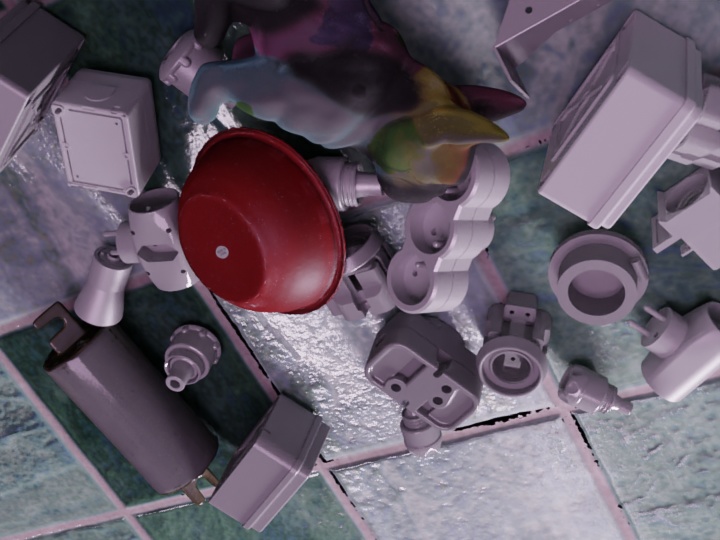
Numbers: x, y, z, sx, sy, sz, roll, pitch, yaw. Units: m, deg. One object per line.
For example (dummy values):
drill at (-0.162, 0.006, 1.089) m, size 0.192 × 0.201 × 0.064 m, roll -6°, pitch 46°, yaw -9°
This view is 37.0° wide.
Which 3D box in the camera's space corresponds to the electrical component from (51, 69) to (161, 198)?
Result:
electrical component at (-0.196, -0.105, 0.851) m, size 0.062 × 0.061 × 0.096 m, roll 10°, pitch 134°, yaw 9°

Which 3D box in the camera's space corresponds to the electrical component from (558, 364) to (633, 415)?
electrical component at (0.199, 0.104, 0.899) m, size 0.061 × 0.035 × 0.035 m, roll 24°, pitch 127°, yaw -5°

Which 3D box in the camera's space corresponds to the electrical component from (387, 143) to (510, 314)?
electrical component at (0.077, -0.032, 0.821) m, size 0.052 × 0.074 × 0.138 m, roll 36°, pitch 115°, yaw 38°

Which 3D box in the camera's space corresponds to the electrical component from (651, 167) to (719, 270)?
electrical component at (0.255, -0.038, 0.780) m, size 0.064 × 0.042 × 0.081 m, roll 40°, pitch 125°, yaw -18°

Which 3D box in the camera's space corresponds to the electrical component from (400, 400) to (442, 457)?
electrical component at (0.052, 0.135, 0.961) m, size 0.035 × 0.035 × 0.061 m, roll -7°, pitch 119°, yaw 20°

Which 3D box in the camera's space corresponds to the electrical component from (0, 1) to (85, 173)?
electrical component at (-0.271, -0.133, 0.819) m, size 0.056 × 0.108 × 0.108 m, roll 32°, pitch 126°, yaw -11°

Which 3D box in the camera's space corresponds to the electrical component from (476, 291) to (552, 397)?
electrical component at (0.126, 0.066, 0.878) m, size 0.058 × 0.057 × 0.078 m, roll 9°, pitch 126°, yaw 9°

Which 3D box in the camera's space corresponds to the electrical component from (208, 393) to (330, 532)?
electrical component at (-0.084, 0.181, 1.004) m, size 0.057 × 0.078 × 0.113 m, roll 34°, pitch 126°, yaw -5°

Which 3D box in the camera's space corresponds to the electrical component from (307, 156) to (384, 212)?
electrical component at (-0.012, -0.066, 0.834) m, size 0.062 × 0.043 × 0.043 m, roll 2°, pitch 124°, yaw 14°

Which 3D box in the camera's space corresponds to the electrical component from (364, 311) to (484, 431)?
electrical component at (0.057, 0.081, 0.907) m, size 0.095 × 0.059 × 0.053 m, roll 36°, pitch 125°, yaw -10°

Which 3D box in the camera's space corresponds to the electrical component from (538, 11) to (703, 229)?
electrical component at (0.174, -0.101, 0.718) m, size 0.056 × 0.108 × 0.108 m, roll 30°, pitch 126°, yaw -4°

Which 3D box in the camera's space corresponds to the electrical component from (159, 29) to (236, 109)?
electrical component at (-0.116, -0.147, 0.807) m, size 0.062 × 0.048 × 0.048 m, roll 37°, pitch 126°, yaw -19°

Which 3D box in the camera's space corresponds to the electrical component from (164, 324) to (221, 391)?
electrical component at (-0.155, 0.083, 0.965) m, size 0.048 × 0.062 × 0.048 m, roll 7°, pitch 125°, yaw 11°

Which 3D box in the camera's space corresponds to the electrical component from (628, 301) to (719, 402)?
electrical component at (0.249, 0.055, 0.845) m, size 0.079 × 0.043 × 0.077 m, roll 33°, pitch 126°, yaw -8°

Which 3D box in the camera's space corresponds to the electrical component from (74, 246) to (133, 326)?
electrical component at (-0.224, 0.012, 0.949) m, size 0.044 × 0.044 × 0.065 m, roll 23°, pitch 122°, yaw -1°

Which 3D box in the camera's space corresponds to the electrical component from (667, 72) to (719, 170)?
electrical component at (0.244, -0.096, 0.727) m, size 0.057 × 0.058 × 0.078 m, roll 17°, pitch 171°, yaw -5°

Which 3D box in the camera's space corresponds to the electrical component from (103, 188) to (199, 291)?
electrical component at (-0.179, -0.025, 0.909) m, size 0.079 × 0.043 × 0.077 m, roll -3°, pitch 123°, yaw 18°

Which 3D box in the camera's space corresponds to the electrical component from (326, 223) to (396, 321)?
electrical component at (0.000, 0.000, 0.868) m, size 0.078 × 0.058 × 0.057 m, roll -16°, pitch 121°, yaw 25°
